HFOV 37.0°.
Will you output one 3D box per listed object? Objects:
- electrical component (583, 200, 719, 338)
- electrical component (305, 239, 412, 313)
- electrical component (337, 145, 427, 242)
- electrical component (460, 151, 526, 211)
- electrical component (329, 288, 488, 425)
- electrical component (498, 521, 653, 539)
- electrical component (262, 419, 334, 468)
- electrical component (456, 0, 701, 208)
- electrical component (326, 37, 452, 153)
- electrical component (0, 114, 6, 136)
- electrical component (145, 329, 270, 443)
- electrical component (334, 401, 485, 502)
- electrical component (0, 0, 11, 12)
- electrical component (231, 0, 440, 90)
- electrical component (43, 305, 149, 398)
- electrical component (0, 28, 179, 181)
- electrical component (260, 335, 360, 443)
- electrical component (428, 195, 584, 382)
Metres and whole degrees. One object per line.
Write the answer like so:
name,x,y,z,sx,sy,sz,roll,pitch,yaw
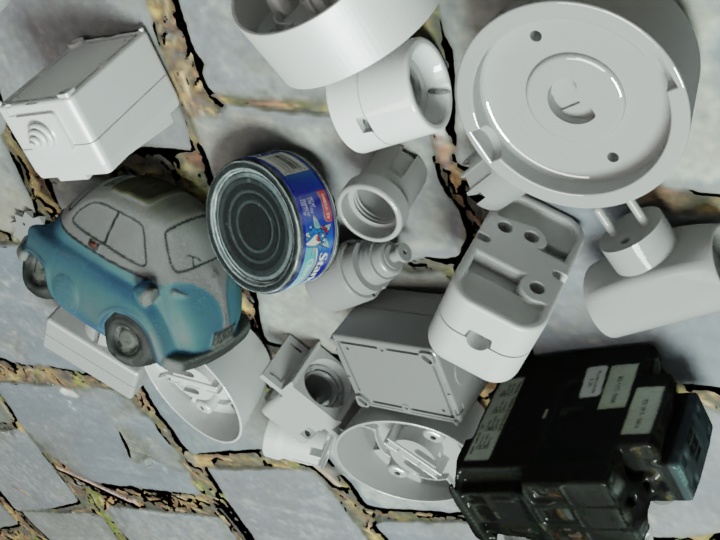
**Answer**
electrical component,0.153,-0.007,0.566,0.077,0.044,0.079,-21,116,42
electrical component,0.000,0.000,0.670,0.078,0.040,0.040,-22,115,42
electrical component,0.014,-0.045,0.615,0.040,0.046,0.040,17,136,18
electrical component,0.080,-0.056,0.570,0.040,0.040,0.046,42,143,-9
electrical component,0.031,0.050,0.688,0.096,0.061,0.061,6,131,38
electrical component,0.132,0.184,0.714,0.108,0.108,0.060,25,143,10
electrical component,-0.046,0.129,0.821,0.046,0.040,0.040,14,135,13
electrical component,0.106,-0.090,0.505,0.108,0.060,0.108,17,135,18
electrical component,0.017,-0.093,0.565,0.047,0.055,0.055,-8,124,32
electrical component,-0.276,-0.098,0.746,0.040,0.046,0.040,17,135,17
electrical component,-0.116,0.075,0.794,0.099,0.064,0.099,17,136,17
electrical component,0.040,0.119,0.738,0.099,0.064,0.099,17,136,18
electrical component,-0.236,-0.195,0.590,0.108,0.108,0.060,37,132,-4
electrical component,-0.012,-0.135,0.513,0.099,0.099,0.064,-9,129,37
electrical component,-0.192,0.044,0.825,0.083,0.047,0.075,31,138,3
electrical component,-0.162,-0.093,0.643,0.062,0.096,0.061,0,128,32
electrical component,-0.036,0.091,0.777,0.081,0.042,0.064,40,140,-6
electrical component,0.079,0.012,0.591,0.054,0.095,0.059,28,138,7
